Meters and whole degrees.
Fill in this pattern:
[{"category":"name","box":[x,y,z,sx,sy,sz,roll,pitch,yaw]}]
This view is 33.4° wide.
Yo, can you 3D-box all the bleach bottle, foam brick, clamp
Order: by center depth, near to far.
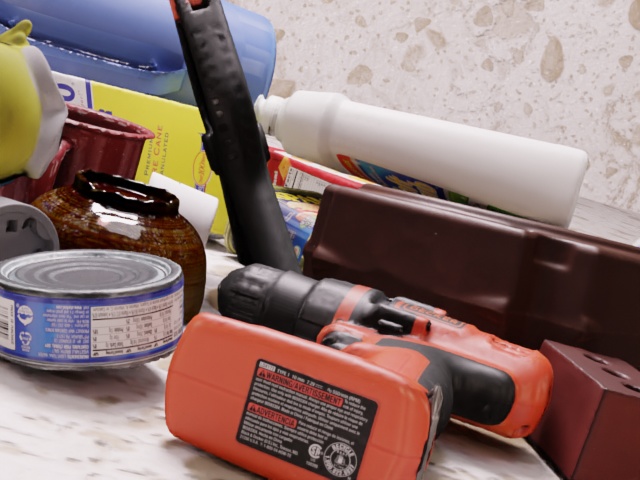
[{"category":"foam brick","box":[0.141,0.090,0.539,0.053,0.051,0.078,15,10,-14]},{"category":"clamp","box":[-0.047,-0.048,0.640,0.036,0.210,0.165,-17,25,-9]},{"category":"bleach bottle","box":[0.071,-0.064,0.814,0.251,0.068,0.102,16,-7,10]}]

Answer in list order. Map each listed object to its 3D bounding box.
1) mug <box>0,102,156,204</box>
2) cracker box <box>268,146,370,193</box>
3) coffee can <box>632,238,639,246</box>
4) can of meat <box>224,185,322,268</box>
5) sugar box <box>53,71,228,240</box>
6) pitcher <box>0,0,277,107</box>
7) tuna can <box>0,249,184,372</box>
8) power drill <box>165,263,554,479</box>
[{"category":"mug","box":[-0.160,-0.039,0.671,0.093,0.081,0.117,16,10,-5]},{"category":"cracker box","box":[0.051,-0.017,0.943,0.163,0.072,0.214,10,11,-42]},{"category":"coffee can","box":[0.317,0.059,0.865,0.102,0.103,0.140,12,11,-26]},{"category":"can of meat","box":[-0.005,0.001,0.790,0.084,0.057,0.101,28,14,40]},{"category":"sugar box","box":[-0.138,-0.060,0.778,0.175,0.093,0.048,11,-9,-32]},{"category":"pitcher","box":[-0.160,-0.156,0.855,0.242,0.149,0.145,13,-24,-22]},{"category":"tuna can","box":[-0.102,0.029,0.470,0.086,0.034,0.086,2,11,-1]},{"category":"power drill","box":[0.006,0.055,0.490,0.185,0.057,0.187,16,10,19]}]
